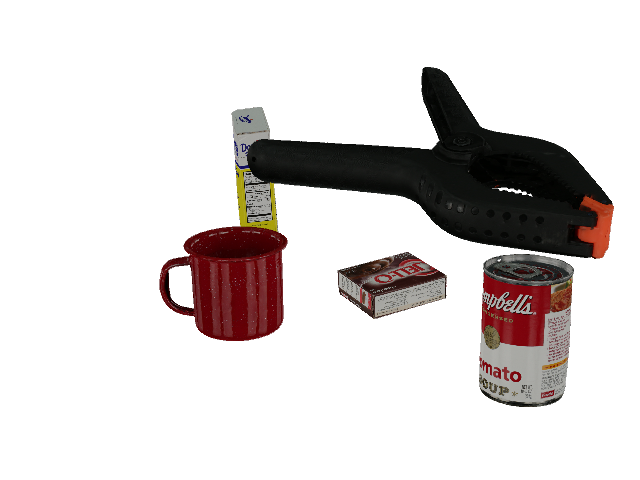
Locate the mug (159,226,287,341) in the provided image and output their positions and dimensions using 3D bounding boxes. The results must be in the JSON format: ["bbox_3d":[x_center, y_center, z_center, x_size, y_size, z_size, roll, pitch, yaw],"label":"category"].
[{"bbox_3d":[-0.087,0.040,0.966,0.117,0.081,0.093,-4,19,-7],"label":"mug"}]

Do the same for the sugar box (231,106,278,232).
[{"bbox_3d":[-0.079,-0.063,1.291,0.048,0.176,0.093,-9,25,-5],"label":"sugar box"}]

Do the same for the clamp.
[{"bbox_3d":[0.070,-0.040,0.614,0.164,0.036,0.210,-24,38,-27],"label":"clamp"}]

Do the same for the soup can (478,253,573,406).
[{"bbox_3d":[0.157,0.068,0.823,0.068,0.102,0.068,0,17,0],"label":"soup can"}]

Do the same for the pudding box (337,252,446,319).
[{"bbox_3d":[0.092,0.056,1.367,0.113,0.039,0.090,-16,26,-25],"label":"pudding box"}]
